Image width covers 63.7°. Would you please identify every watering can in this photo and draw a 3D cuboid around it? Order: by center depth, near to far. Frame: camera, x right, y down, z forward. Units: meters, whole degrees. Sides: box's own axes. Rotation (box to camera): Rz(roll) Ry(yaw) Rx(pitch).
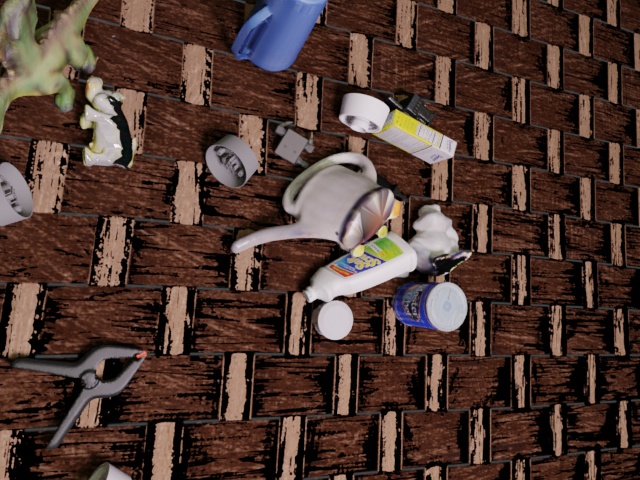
[{"bbox_3d":[0.003,-0.052,1.042,0.352,0.227,0.101,-45,144,-22],"label":"watering can"}]

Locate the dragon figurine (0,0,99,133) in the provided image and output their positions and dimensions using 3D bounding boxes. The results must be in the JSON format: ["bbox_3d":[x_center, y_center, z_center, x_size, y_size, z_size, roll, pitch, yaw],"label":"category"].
[{"bbox_3d":[-0.453,-0.334,0.848,0.122,0.241,0.414,23,78,-15],"label":"dragon figurine"}]

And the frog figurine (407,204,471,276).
[{"bbox_3d":[0.259,0.000,1.205,0.138,0.120,0.163,-16,56,-16],"label":"frog figurine"}]
